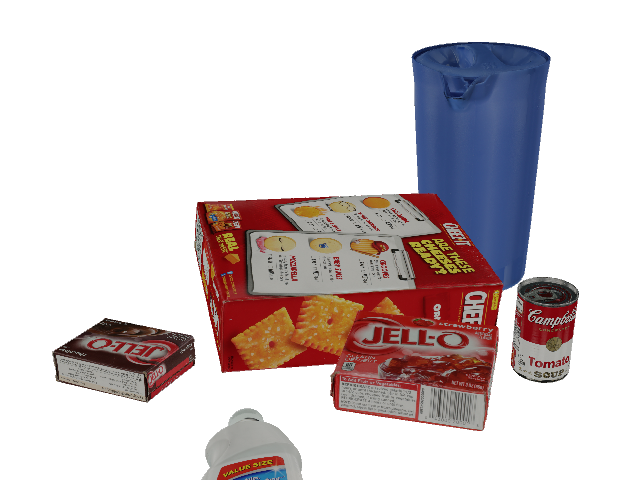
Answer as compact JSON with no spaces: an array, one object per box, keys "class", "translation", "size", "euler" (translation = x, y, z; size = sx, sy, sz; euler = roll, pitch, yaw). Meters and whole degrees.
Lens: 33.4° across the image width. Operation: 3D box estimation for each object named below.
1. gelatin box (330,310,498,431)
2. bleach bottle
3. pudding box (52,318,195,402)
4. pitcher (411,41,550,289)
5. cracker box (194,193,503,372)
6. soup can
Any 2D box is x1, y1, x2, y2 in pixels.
[{"class":"gelatin box","translation":[0.057,0.074,0.627],"size":[0.089,0.030,0.073],"euler":[7,27,12]},{"class":"bleach bottle","translation":[-0.058,0.212,0.788],"size":[0.102,0.068,0.251],"euler":[-4,28,-4]},{"class":"pudding box","translation":[-0.196,0.118,1.070],"size":[0.114,0.039,0.089],"euler":[6,20,24]},{"class":"pitcher","translation":[0.163,-0.078,1.088],"size":[0.149,0.243,0.145],"euler":[-10,25,-19]},{"class":"cracker box","translation":[0.014,0.029,0.854],"size":[0.213,0.072,0.164],"euler":[-2,28,-13]},{"class":"soup can","translation":[0.254,0.102,1.214],"size":[0.068,0.102,0.068],"euler":[0,25,0]}]
